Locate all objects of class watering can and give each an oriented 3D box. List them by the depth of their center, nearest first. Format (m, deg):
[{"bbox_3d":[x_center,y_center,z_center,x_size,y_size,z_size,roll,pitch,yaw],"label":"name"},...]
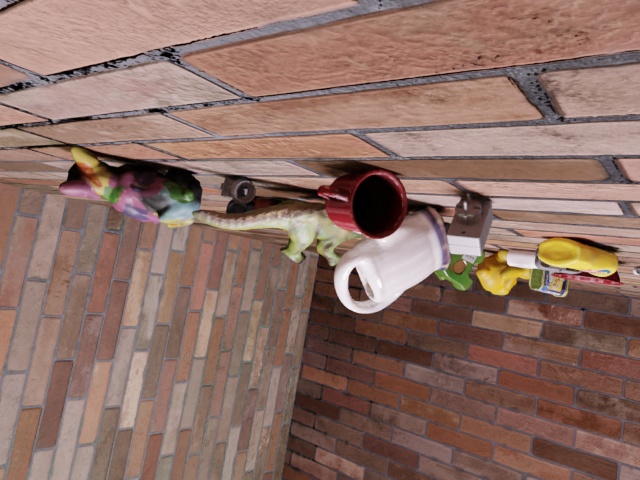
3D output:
[{"bbox_3d":[0.121,0.012,0.888,0.225,0.106,0.339,-28,143,-10],"label":"watering can"}]

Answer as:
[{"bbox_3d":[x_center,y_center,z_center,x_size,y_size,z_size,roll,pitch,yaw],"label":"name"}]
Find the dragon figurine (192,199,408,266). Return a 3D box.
[{"bbox_3d":[0.003,-0.047,0.939,0.409,0.124,0.239,7,155,-37],"label":"dragon figurine"}]
